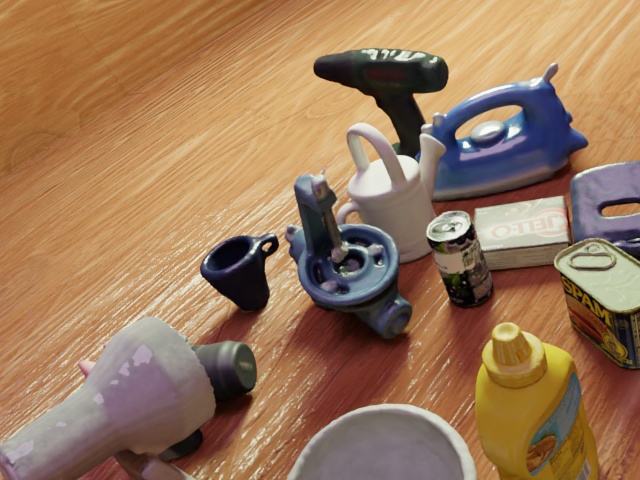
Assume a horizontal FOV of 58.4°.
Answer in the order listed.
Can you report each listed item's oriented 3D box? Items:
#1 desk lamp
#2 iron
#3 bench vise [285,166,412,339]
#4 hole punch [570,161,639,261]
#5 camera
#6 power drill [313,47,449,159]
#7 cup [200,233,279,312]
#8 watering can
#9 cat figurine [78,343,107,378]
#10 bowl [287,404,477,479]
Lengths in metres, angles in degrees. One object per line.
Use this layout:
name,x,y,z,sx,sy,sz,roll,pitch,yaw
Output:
desk lamp,-0.174,0.207,0.532,0.117,0.214,0.203,7,45,42
iron,0.235,-0.151,0.825,0.258,0.142,0.118,-17,33,16
bench vise,-0.001,0.010,0.687,0.206,0.220,0.122,7,45,42
hole punch,0.332,-0.024,0.619,0.108,0.091,0.101,-7,37,28
camera,-0.154,0.169,0.681,0.136,0.101,0.143,-15,34,18
power drill,0.113,-0.224,0.955,0.228,0.209,0.076,1,41,37
cup,-0.100,0.048,0.823,0.118,0.095,0.091,-30,32,-5
watering can,0.093,-0.076,0.768,0.100,0.194,0.173,9,46,43
cat figurine,-0.256,0.179,0.724,0.067,0.118,0.127,-29,32,-4
bowl,0.055,0.225,0.473,0.167,0.075,0.167,-19,33,13
